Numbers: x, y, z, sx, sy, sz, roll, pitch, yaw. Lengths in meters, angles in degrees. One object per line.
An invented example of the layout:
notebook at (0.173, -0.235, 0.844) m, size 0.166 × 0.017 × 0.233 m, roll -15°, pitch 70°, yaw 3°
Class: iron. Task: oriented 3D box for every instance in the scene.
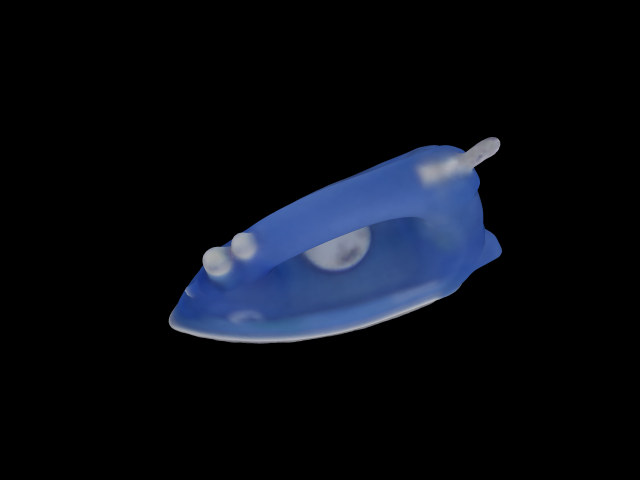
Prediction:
iron at (0.004, 0.001, 0.400) m, size 0.258 × 0.141 × 0.118 m, roll -21°, pitch 72°, yaw -7°
